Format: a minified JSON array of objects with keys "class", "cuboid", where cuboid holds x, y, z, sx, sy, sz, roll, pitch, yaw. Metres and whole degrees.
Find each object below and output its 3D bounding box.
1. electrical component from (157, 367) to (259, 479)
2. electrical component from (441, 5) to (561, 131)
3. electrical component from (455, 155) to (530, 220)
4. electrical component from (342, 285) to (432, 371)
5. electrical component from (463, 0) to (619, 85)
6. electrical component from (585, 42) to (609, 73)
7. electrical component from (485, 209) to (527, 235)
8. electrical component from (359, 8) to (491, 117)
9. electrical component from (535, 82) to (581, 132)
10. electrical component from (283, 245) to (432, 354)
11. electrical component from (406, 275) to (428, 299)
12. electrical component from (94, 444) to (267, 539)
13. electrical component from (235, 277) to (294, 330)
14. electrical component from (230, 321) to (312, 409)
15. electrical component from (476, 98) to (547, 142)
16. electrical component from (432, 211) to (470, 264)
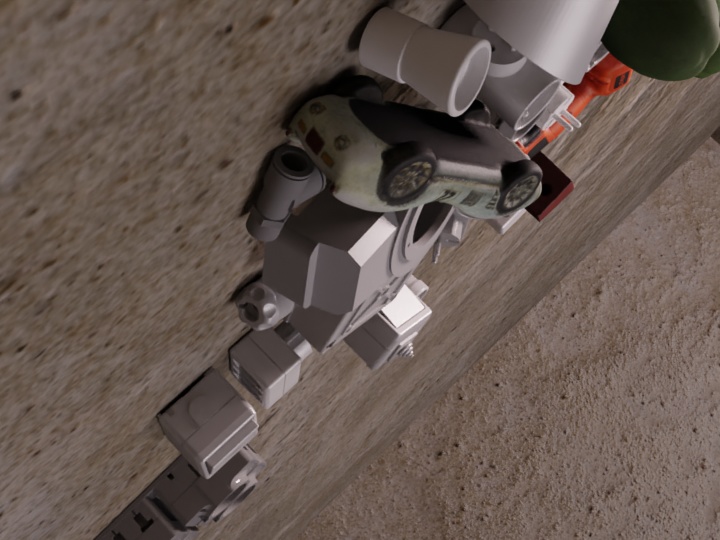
[{"class":"electrical component","cuboid":[-0.123,0.134,0.902,0.062,0.061,0.096,-42,168,-17]},{"class":"electrical component","cuboid":[0.088,-0.137,0.678,0.044,0.077,0.079,-43,168,-11]},{"class":"electrical component","cuboid":[0.112,-0.081,0.871,0.079,0.077,0.044,11,150,-23]},{"class":"electrical component","cuboid":[0.018,0.041,0.988,0.062,0.096,0.061,-32,162,-50]},{"class":"electrical component","cuboid":[0.095,-0.154,0.602,0.099,0.099,0.064,-30,154,-52]},{"class":"electrical component","cuboid":[0.168,-0.192,0.813,0.095,0.059,0.053,-43,168,-15]},{"class":"electrical component","cuboid":[0.173,-0.083,1.224,0.083,0.047,0.075,-45,168,-2]},{"class":"electrical component","cuboid":[0.033,-0.116,0.585,0.044,0.065,0.044,-51,158,-30]},{"class":"electrical component","cuboid":[0.147,-0.140,0.874,0.066,0.077,0.047,-29,159,-54]},{"class":"electrical component","cuboid":[0.000,0.000,0.886,0.109,0.056,0.108,-35,164,-42]},{"class":"electrical component","cuboid":[0.041,0.017,1.110,0.040,0.046,0.040,-43,168,-12]},{"class":"electrical component","cuboid":[-0.180,0.242,1.069,0.186,0.060,0.105,-44,168,-7]},{"class":"electrical component","cuboid":[-0.062,0.018,0.791,0.061,0.035,0.035,-36,165,-49]},{"class":"electrical component","cuboid":[-0.067,0.069,0.911,0.077,0.047,0.065,-42,168,-19]},{"class":"electrical component","cuboid":[0.110,-0.130,0.829,0.066,0.055,0.048,-49,168,15]},{"class":"electrical component","cuboid":[0.070,-0.043,0.924,0.083,0.047,0.075,98,2,-71]}]
